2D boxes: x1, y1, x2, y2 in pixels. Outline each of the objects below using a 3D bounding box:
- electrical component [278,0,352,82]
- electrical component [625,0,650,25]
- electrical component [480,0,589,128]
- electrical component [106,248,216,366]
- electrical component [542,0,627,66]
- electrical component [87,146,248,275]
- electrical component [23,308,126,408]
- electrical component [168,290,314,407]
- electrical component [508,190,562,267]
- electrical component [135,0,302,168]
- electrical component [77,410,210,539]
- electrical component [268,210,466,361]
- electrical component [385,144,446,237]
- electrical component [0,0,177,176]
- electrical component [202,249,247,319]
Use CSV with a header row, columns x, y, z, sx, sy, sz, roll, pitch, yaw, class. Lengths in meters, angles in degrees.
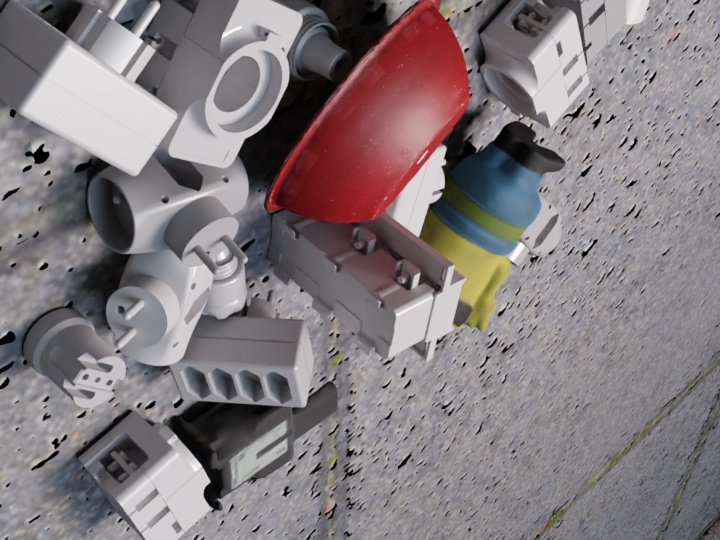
x,y,z,sx,sy,sz,roll,pitch,yaw,class
-0.032,-0.122,0.582,0.048,0.062,0.048,-35,144,-30,electrical component
0.207,-0.234,0.820,0.043,0.043,0.081,-27,141,-38,electrical component
0.126,-0.150,0.786,0.055,0.050,0.089,-49,150,-8,electrical component
-0.118,0.019,0.609,0.079,0.043,0.077,-56,168,-64,electrical component
0.160,-0.203,0.778,0.055,0.050,0.089,-47,150,-11,electrical component
-0.092,-0.028,0.578,0.077,0.079,0.043,-25,154,-41,electrical component
-0.158,0.049,0.599,0.040,0.046,0.040,-35,145,-29,electrical component
-0.072,0.043,0.695,0.047,0.083,0.075,83,13,-51,electrical component
0.133,-0.030,0.930,0.079,0.043,0.077,-54,150,0,electrical component
-0.075,-0.103,0.548,0.050,0.056,0.089,7,115,-57,electrical component
-0.139,0.140,0.717,0.056,0.050,0.089,-41,148,-20,electrical component
0.000,0.000,0.695,0.063,0.121,0.078,-25,140,-36,electrical component
0.033,-0.061,0.752,0.076,0.047,0.083,-21,137,-44,electrical component
-0.121,-0.097,0.498,0.075,0.047,0.083,-55,150,2,electrical component
-0.088,-0.001,0.658,0.035,0.035,0.061,-32,142,-32,electrical component
